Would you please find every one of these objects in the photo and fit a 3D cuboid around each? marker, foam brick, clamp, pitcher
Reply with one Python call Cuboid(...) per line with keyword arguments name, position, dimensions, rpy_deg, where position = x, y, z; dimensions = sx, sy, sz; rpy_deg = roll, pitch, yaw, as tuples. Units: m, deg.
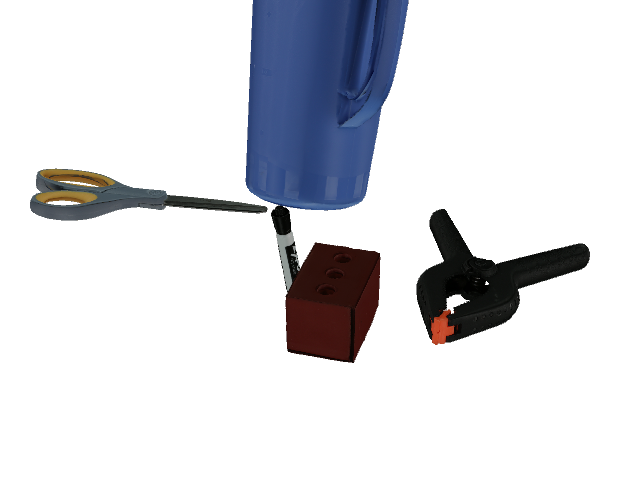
Cuboid(name="marker", position=(-0.032, 0.017, 1.093), dimensions=(0.020, 0.121, 0.020), rpy_deg=(-7, 34, 4))
Cuboid(name="foam brick", position=(0.010, 0.045, 0.789), dimensions=(0.053, 0.051, 0.078), rpy_deg=(8, 33, 14))
Cuboid(name="clamp", position=(0.142, 0.032, 1.009), dimensions=(0.165, 0.036, 0.209), rpy_deg=(18, 34, 29))
Cuboid(name="pitcher", position=(0.005, -0.151, 0.906), dimensions=(0.145, 0.243, 0.149), rpy_deg=(9, 15, 11))

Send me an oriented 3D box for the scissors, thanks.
Cuboid(name="scissors", position=(-0.154, -0.029, 0.900), dimensions=(0.202, 0.016, 0.096), rpy_deg=(12, 25, 12))
